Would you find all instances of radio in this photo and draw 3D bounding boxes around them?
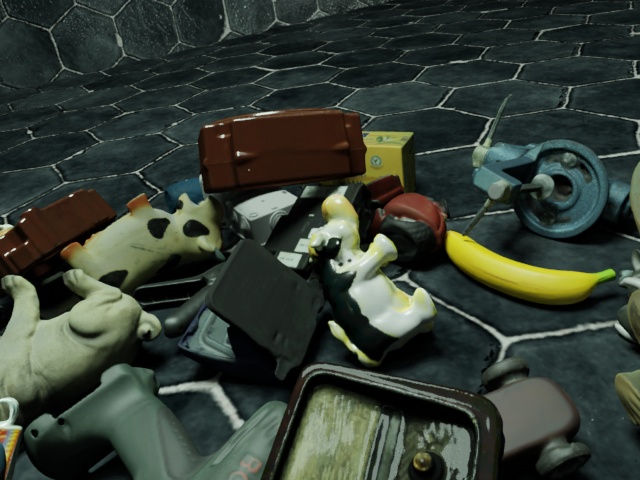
[{"bbox_3d":[0.024,0.187,0.284,0.131,0.073,0.229,4,49,21],"label":"radio"}]

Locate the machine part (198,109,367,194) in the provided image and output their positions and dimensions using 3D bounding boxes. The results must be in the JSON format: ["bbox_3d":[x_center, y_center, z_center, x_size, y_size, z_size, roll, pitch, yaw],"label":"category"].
[{"bbox_3d":[-0.054,-0.113,0.700,0.201,0.087,0.201,-9,6,-13],"label":"machine part"}]

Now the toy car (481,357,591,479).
[{"bbox_3d":[0.095,0.154,0.394,0.202,0.053,0.089,-18,48,-10],"label":"toy car"}]

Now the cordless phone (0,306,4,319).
[{"bbox_3d":[-0.471,0.046,0.610,0.147,0.184,0.089,1,35,16],"label":"cordless phone"}]

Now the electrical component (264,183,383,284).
[{"bbox_3d":[-0.001,-0.002,0.644,0.115,0.058,0.134,6,62,47],"label":"electrical component"}]

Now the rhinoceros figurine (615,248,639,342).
[{"bbox_3d":[0.351,0.036,0.512,0.112,0.073,0.190,22,41,41],"label":"rhinoceros figurine"}]

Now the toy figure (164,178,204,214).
[{"bbox_3d":[-0.175,-0.084,0.883,0.154,0.064,0.058,-19,-7,-26],"label":"toy figure"}]

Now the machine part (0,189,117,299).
[{"bbox_3d":[-0.352,0.002,0.692,0.179,0.056,0.179,-36,7,5],"label":"machine part"}]

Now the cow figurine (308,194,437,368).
[{"bbox_3d":[0.033,0.038,0.537,0.098,0.068,0.167,-33,72,-8],"label":"cow figurine"}]

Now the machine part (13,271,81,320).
[{"bbox_3d":[-0.324,0.077,0.662,0.084,0.039,0.139,-23,30,-33],"label":"machine part"}]

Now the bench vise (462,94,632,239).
[{"bbox_3d":[0.260,-0.079,0.672,0.240,0.128,0.224,-11,43,-42],"label":"bench vise"}]

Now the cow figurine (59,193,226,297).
[{"bbox_3d":[-0.207,0.007,0.684,0.195,0.127,0.085,-37,11,-16],"label":"cow figurine"}]

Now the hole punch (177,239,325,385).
[{"bbox_3d":[-0.068,0.081,0.543,0.116,0.092,0.142,37,33,-10],"label":"hole punch"}]

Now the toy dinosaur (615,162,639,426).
[{"bbox_3d":[0.315,0.079,0.368,0.199,0.104,0.472,-10,47,-4],"label":"toy dinosaur"}]

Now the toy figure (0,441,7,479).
[{"bbox_3d":[-0.226,0.182,0.318,0.089,0.180,0.082,-3,-10,6],"label":"toy figure"}]

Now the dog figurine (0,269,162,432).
[{"bbox_3d":[-0.255,0.136,0.500,0.172,0.121,0.191,-7,43,10],"label":"dog figurine"}]

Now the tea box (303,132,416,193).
[{"bbox_3d":[0.058,-0.112,0.830,0.170,0.098,0.068,5,32,26],"label":"tea box"}]

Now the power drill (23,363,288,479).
[{"bbox_3d":[-0.130,0.184,0.380,0.208,0.085,0.232,15,42,43],"label":"power drill"}]

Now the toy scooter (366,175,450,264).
[{"bbox_3d":[0.099,-0.038,0.709,0.184,0.075,0.135,14,40,41],"label":"toy scooter"}]
